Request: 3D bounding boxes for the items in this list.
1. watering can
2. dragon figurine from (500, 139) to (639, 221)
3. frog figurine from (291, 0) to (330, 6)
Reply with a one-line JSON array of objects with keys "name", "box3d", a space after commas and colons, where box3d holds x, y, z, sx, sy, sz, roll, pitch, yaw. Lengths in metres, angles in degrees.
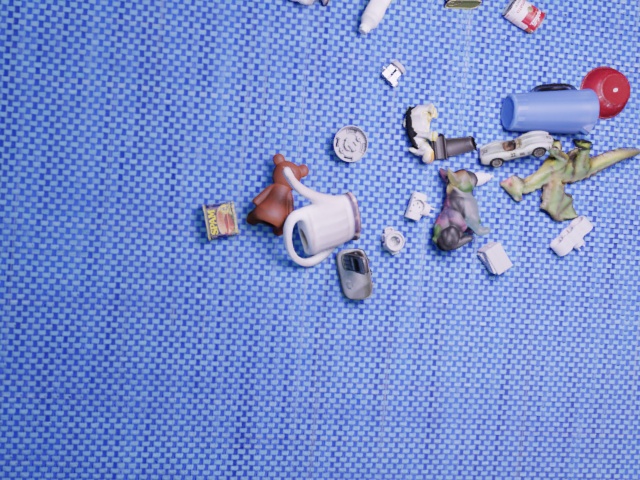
[{"name": "watering can", "box3d": [0.004, -0.069, 1.373, 0.226, 0.106, 0.339, -20, 134, -19]}, {"name": "dragon figurine", "box3d": [0.744, -0.175, 1.537, 0.410, 0.124, 0.239, 4, 109, -5]}, {"name": "frog figurine", "box3d": [-0.041, -0.713, 1.403, 0.159, 0.124, 0.135, 0, 112, -18]}]
